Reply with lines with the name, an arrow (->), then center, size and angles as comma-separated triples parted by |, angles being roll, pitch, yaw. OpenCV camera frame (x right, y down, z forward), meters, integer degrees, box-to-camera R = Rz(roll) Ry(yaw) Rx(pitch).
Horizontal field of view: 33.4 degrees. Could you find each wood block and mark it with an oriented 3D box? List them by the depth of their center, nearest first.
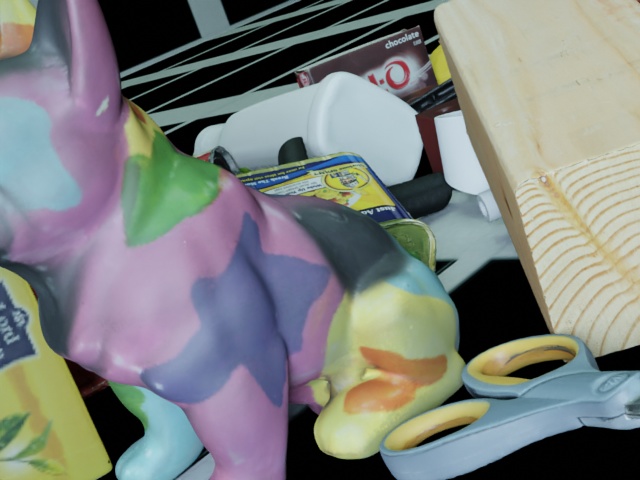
wood block -> 0.119, -0.049, 0.490 | 0.090, 0.091, 0.206 | -18, 30, 7

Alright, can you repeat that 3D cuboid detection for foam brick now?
foam brick -> 0.114, -0.076, 0.742 | 0.078, 0.051, 0.053 | -23, 15, -8

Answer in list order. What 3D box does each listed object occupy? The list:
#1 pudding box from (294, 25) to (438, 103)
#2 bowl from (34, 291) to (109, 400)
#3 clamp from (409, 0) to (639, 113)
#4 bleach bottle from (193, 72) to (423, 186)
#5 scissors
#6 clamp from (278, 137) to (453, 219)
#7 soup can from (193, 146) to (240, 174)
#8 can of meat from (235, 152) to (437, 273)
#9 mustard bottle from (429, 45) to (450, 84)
pudding box -> 0.045, -0.121, 0.908 | 0.113, 0.090, 0.039 | -25, 16, -19
bowl -> -0.137, 0.027, 0.630 | 0.162, 0.055, 0.162 | -27, 26, 14
clamp -> 0.158, -0.146, 0.784 | 0.209, 0.036, 0.165 | -26, -8, -11
bleach bottle -> -0.034, -0.076, 0.854 | 0.102, 0.068, 0.251 | 22, -13, -35
scissors -> 0.077, 0.060, 0.338 | 0.096, 0.016, 0.202 | -30, 6, -9
clamp -> -0.005, -0.016, 0.658 | 0.120, 0.039, 0.171 | 16, 32, 28
soup can -> -0.114, -0.026, 0.826 | 0.102, 0.068, 0.068 | -17, 16, 13
can of meat -> -0.004, 0.001, 0.550 | 0.102, 0.057, 0.084 | -13, 35, -15
mustard bottle -> 0.183, -0.155, 0.911 | 0.192, 0.058, 0.096 | -2, 29, 47
